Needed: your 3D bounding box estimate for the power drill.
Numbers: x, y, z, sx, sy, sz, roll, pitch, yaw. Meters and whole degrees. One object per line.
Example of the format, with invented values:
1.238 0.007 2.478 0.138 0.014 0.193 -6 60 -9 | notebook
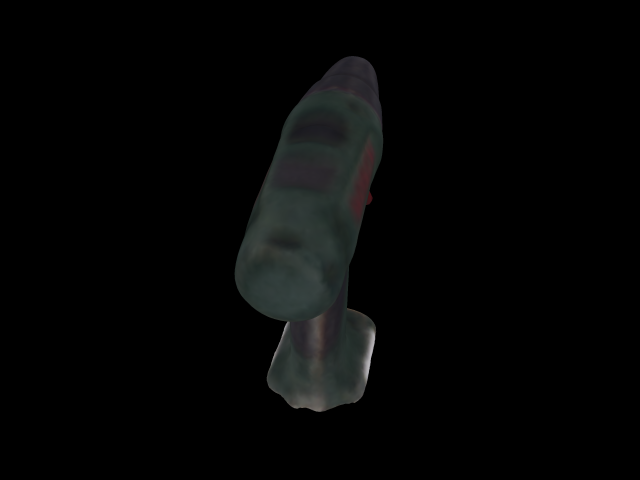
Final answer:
0.004 0.001 0.400 0.075 0.208 0.229 6 32 9 | power drill
